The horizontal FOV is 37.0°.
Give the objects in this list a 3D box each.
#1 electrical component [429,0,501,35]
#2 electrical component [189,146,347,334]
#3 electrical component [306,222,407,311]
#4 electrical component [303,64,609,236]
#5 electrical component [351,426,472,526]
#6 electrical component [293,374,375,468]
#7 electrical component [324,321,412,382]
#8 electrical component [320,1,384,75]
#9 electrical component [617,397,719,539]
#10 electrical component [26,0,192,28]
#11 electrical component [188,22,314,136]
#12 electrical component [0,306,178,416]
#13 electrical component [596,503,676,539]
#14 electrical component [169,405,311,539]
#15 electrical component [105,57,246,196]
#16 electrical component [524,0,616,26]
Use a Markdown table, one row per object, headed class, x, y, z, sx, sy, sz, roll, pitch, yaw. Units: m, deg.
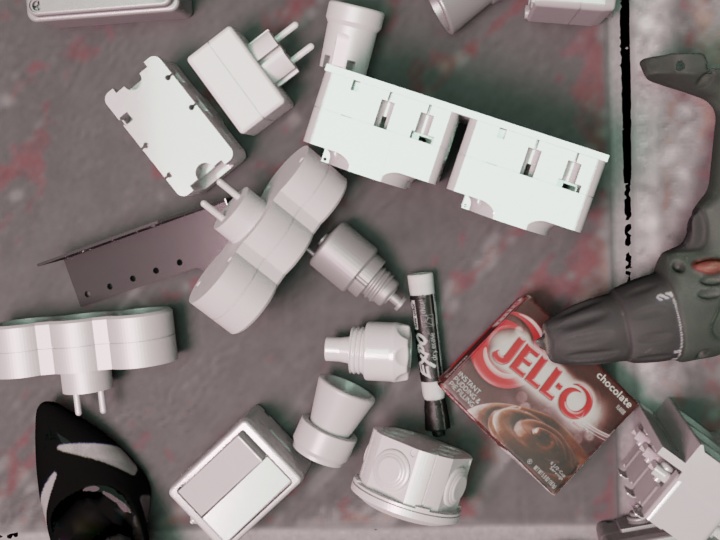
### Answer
| class | x | y | z | sx | sy | sz | roll | pitch | yaw |
| --- | --- | --- | --- | --- | --- | --- | --- | --- | --- |
| electrical component | 0.082 | -0.199 | 0.749 | 0.065 | 0.044 | 0.044 | -29 | 92 | 2 |
| electrical component | -0.076 | -0.032 | 0.745 | 0.074 | 0.052 | 0.138 | 39 | 74 | -18 |
| electrical component | 0.000 | 0.000 | 0.773 | 0.078 | 0.040 | 0.040 | 40 | 97 | 1 |
| electrical component | 0.062 | -0.077 | 0.728 | 0.186 | 0.105 | 0.060 | 19 | 96 | 3 |
| electrical component | 0.038 | 0.146 | 0.764 | 0.080 | 0.080 | 0.051 | 17 | 91 | 3 |
| electrical component | -0.020 | 0.110 | 0.783 | 0.045 | 0.045 | 0.055 | 24 | 97 | 3 |
| electrical component | 0.006 | 0.058 | 0.777 | 0.062 | 0.043 | 0.043 | 2 | 95 | 7 |
| electrical component | -0.007 | -0.163 | 0.761 | 0.040 | 0.040 | 0.046 | 14 | 102 | 4 |
| electrical component | 0.217 | 0.137 | 0.726 | 0.079 | 0.121 | 0.063 | 36 | 100 | 1 |
| electrical component | -0.179 | -0.231 | 0.761 | 0.109 | 0.056 | 0.108 | -3 | 95 | 5 |
| electrical component | -0.069 | -0.144 | 0.763 | 0.077 | 0.047 | 0.065 | -36 | 91 | 7 |
| electrical component | -0.202 | 0.070 | 0.792 | 0.138 | 0.052 | 0.073 | -5 | 95 | 5 |
| electrical component | 0.207 | 0.215 | 0.764 | 0.062 | 0.061 | 0.096 | -12 | 94 | 6 |
| electrical component | -0.092 | 0.156 | 0.785 | 0.096 | 0.061 | 0.061 | -44 | 90 | 7 |
| electrical component | -0.129 | -0.101 | 0.768 | 0.050 | 0.056 | 0.089 | -38 | 91 | 7 |
| electrical component | 0.145 | -0.200 | 0.714 | 0.061 | 0.096 | 0.061 | 6 | 96 | 5 |
